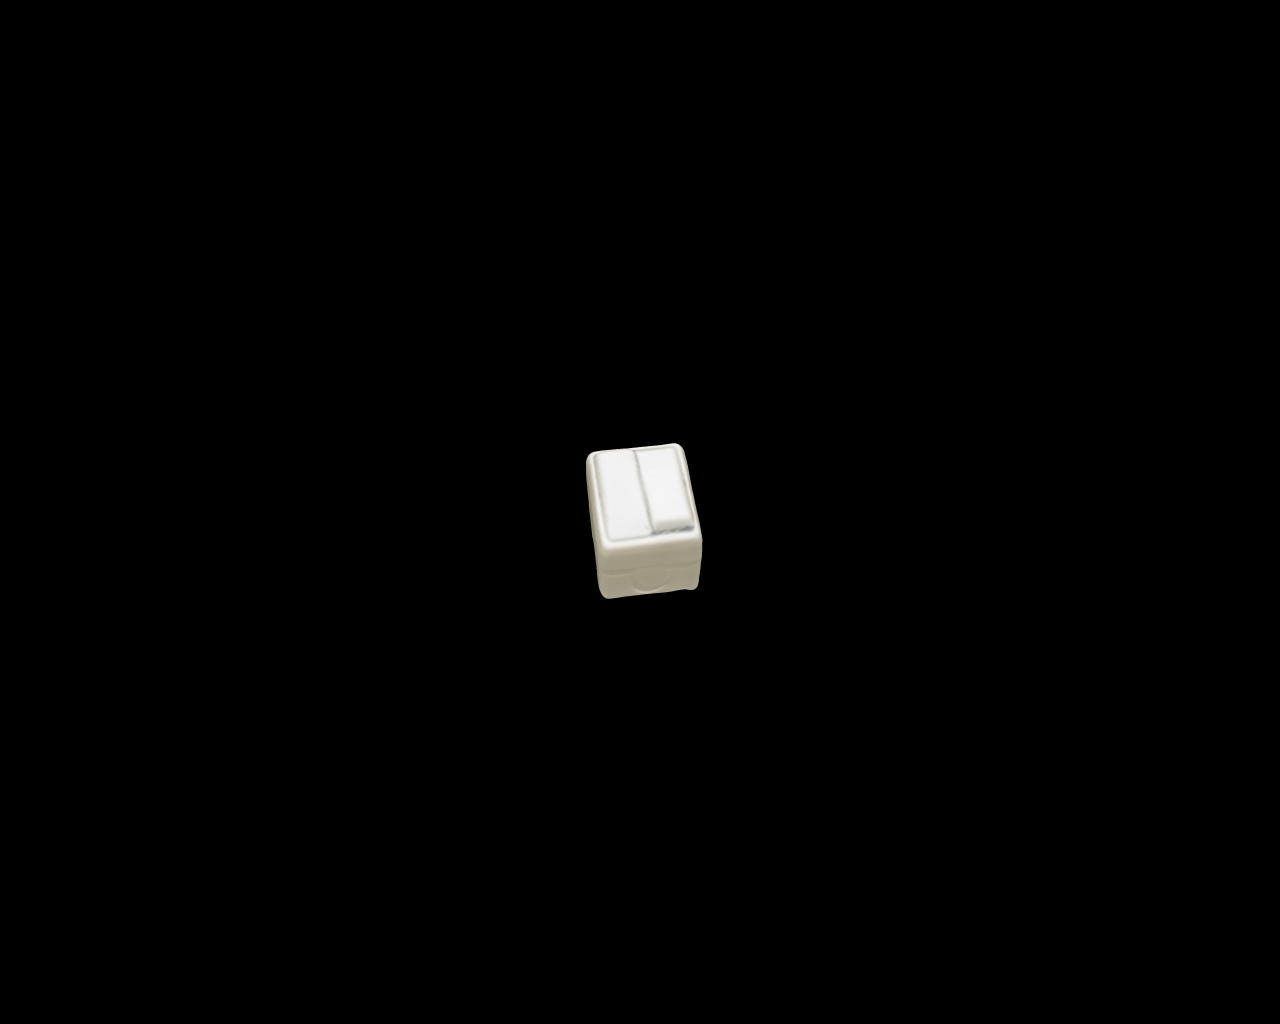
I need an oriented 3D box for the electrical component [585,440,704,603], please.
[{"bbox_3d":[0.001,-0.003,0.650,0.062,0.096,0.061,-5,-39,-4],"label":"electrical component"}]
